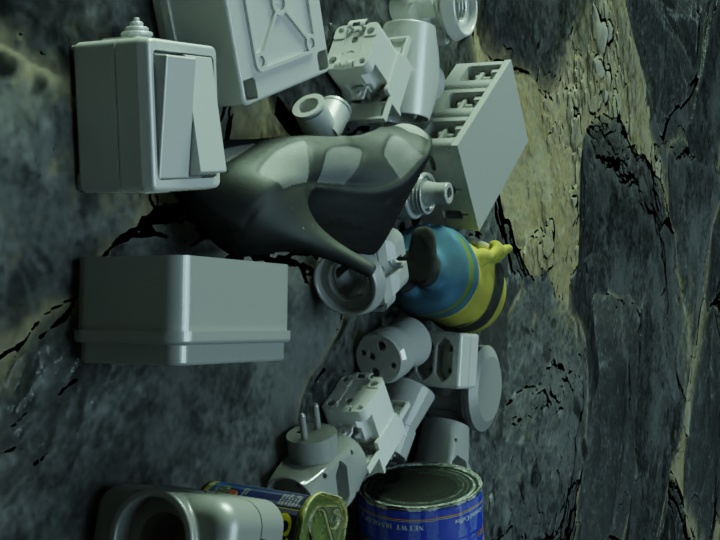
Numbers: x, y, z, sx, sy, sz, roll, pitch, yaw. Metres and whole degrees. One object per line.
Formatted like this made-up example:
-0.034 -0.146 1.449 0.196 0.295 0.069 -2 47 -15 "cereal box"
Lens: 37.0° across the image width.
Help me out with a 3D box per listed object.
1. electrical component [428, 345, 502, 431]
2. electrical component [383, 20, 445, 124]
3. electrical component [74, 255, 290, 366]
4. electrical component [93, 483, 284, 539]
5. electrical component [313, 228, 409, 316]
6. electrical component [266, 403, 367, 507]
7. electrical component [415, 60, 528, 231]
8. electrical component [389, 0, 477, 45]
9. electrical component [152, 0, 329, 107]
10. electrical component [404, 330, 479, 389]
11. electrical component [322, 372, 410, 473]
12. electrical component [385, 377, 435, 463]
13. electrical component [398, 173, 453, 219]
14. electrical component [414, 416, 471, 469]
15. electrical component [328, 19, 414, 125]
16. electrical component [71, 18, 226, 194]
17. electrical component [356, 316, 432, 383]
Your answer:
0.099 0.109 1.010 0.080 0.051 0.080 -7 98 -61 "electrical component"
0.046 -0.161 0.901 0.079 0.044 0.077 11 82 -62 "electrical component"
-0.098 0.023 0.612 0.113 0.078 0.057 6 84 -62 "electrical component"
-0.099 0.150 0.599 0.059 0.095 0.053 23 71 -60 "electrical component"
0.000 0.000 0.814 0.057 0.058 0.078 -42 128 -57 "electrical component"
-0.033 0.136 0.776 0.077 0.043 0.079 -30 118 -58 "electrical component"
0.094 -0.114 0.974 0.150 0.062 0.089 -57 139 -44 "electrical component"
0.064 -0.224 0.917 0.058 0.057 0.078 -66 145 -35 "electrical component"
-0.073 -0.163 0.666 0.109 0.056 0.108 -38 124 -55 "electrical component"
0.073 0.078 0.945 0.077 0.066 0.047 9 84 -62 "electrical component"
0.002 0.119 0.842 0.081 0.042 0.063 -53 135 -47 "electrical component"
0.032 0.127 0.899 0.044 0.044 0.065 54 51 -49 "electrical component"
0.045 -0.063 0.887 0.043 0.062 0.043 -6 97 -62 "electrical component"
0.078 0.182 0.985 0.079 0.043 0.077 43 54 -54 "electrical component"
0.006 -0.154 0.830 0.064 0.042 0.081 47 51 -48 "electrical component"
-0.114 -0.090 0.591 0.062 0.061 0.096 -12 103 -61 "electrical component"
0.028 0.066 0.882 0.055 0.045 0.045 -23 112 -59 "electrical component"
